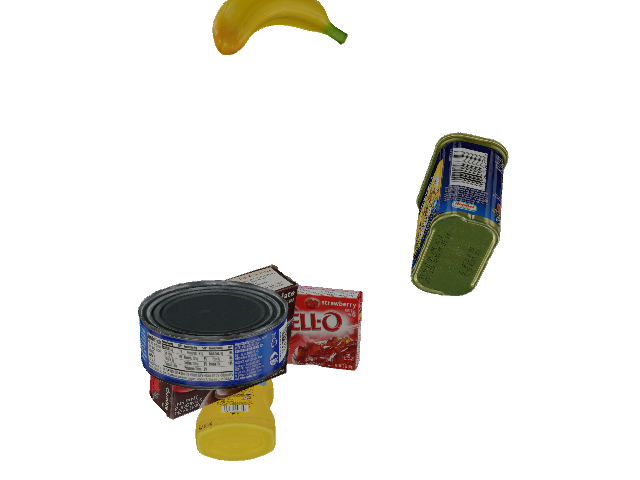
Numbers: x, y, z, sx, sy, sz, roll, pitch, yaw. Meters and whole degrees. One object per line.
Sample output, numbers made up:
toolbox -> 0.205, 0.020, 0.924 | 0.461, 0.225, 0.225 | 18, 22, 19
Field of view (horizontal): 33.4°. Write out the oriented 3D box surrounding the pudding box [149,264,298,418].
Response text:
pudding box -> -0.074, 0.076, 0.818 | 0.113, 0.090, 0.039 | -20, 43, -36

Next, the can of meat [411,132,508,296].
can of meat -> 0.106, -0.017, 0.826 | 0.057, 0.084, 0.102 | 13, -39, -2

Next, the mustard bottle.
mustard bottle -> -0.107, 0.200, 1.355 | 0.096, 0.058, 0.191 | -3, 26, -3

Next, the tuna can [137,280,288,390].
tuna can -> -0.061, 0.053, 0.616 | 0.086, 0.034, 0.086 | 1, 19, 0

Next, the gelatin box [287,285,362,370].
gelatin box -> -0.006, 0.083, 1.026 | 0.089, 0.073, 0.030 | 5, 15, 9

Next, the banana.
banana -> -0.046, -0.204, 0.974 | 0.070, 0.037, 0.197 | 41, 32, 19
